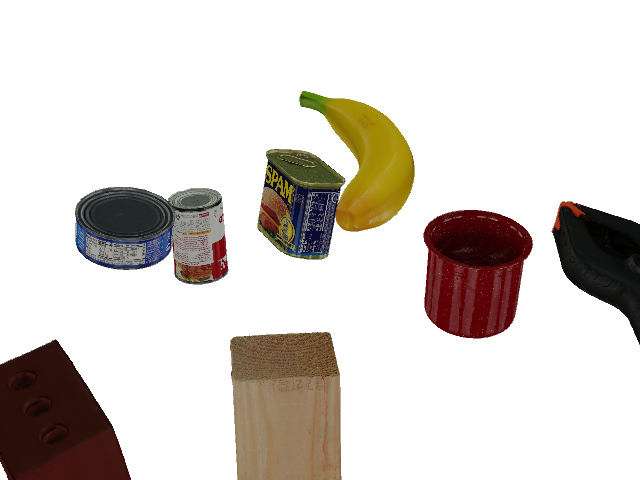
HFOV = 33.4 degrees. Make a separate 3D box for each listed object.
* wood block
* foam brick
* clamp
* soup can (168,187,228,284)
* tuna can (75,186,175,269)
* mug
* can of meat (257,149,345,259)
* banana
[{"bbox_3d":[-0.029,0.193,0.932,0.090,0.206,0.091,-3,19,-5],"label":"wood block"},{"bbox_3d":[-0.137,0.100,0.540,0.053,0.051,0.078,-25,42,-22],"label":"foam brick"},{"bbox_3d":[0.232,0.029,0.729,0.120,0.039,0.172,-7,43,-29],"label":"clamp"},{"bbox_3d":[-0.152,-0.006,1.320,0.068,0.102,0.068,-2,26,1],"label":"soup can"},{"bbox_3d":[-0.170,-0.011,0.928,0.086,0.034,0.086,7,32,-4],"label":"tuna can"},{"bbox_3d":[0.133,0.025,0.944,0.093,0.081,0.117,-1,33,-3],"label":"mug"},{"bbox_3d":[-0.023,-0.037,1.088,0.057,0.084,0.102,-1,24,-26],"label":"can of meat"},{"bbox_3d":[0.031,-0.054,0.732,0.069,0.037,0.198,-4,29,-8],"label":"banana"}]
